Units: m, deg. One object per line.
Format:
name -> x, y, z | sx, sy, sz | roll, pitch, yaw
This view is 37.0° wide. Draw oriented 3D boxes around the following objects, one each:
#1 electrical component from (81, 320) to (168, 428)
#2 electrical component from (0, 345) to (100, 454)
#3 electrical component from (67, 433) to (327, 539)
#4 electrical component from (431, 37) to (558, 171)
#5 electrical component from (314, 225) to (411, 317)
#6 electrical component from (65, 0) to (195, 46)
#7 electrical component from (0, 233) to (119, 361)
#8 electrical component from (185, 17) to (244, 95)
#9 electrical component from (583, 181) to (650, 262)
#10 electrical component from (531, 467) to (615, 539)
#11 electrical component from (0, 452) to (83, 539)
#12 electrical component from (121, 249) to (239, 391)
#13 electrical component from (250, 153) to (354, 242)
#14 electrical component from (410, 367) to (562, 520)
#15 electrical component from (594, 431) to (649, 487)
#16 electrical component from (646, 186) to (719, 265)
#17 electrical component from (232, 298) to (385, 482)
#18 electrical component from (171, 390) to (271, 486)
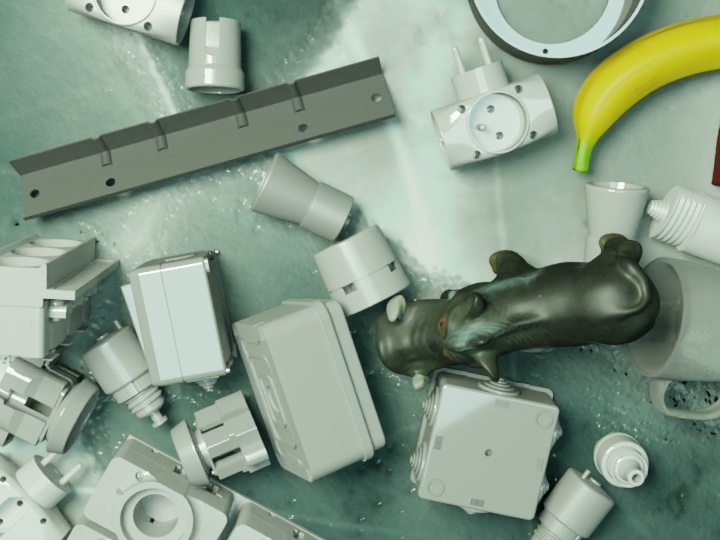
electrical component -> -0.162, 0.075, 0.756 | 0.040, 0.040, 0.078 | -32, 97, 3
electrical component -> -0.219, 0.092, 0.749 | 0.057, 0.058, 0.078 | 27, 93, -1
electrical component -> -0.112, 0.213, 0.764 | 0.186, 0.060, 0.105 | 29, 96, -4
electrical component -> 0.085, -0.117, 0.732 | 0.077, 0.044, 0.079 | -19, 97, 2
electrical component -> 0.000, 0.000, 0.742 | 0.055, 0.055, 0.047 | -26, 93, 3
electrical component -> -0.148, -0.200, 0.719 | 0.077, 0.044, 0.079 | 17, 97, -3
electrical component -> -0.211, 0.016, 0.707 | 0.079, 0.121, 0.063 | 3, 99, -1
electrical component -> -0.098, -0.145, 0.730 | 0.040, 0.040, 0.046 | 1, 91, -1
electrical component -> 0.175, -0.026, 0.747 | 0.044, 0.044, 0.065 | 3, 102, -1
electrical component -> 0.148, 0.179, 0.772 | 0.040, 0.040, 0.078 | 36, 95, -5
electrical component -> -0.234, 0.158, 0.764 | 0.079, 0.043, 0.077 | -43, 93, -4
electrical component -> -0.122, 0.039, 0.741 | 0.061, 0.061, 0.096 | -10, 97, 1
electrical component -> -0.037, -0.047, 0.742 | 0.065, 0.044, 0.044 | 25, 96, -8
electrical component -> 0.088, 0.123, 0.760 | 0.100, 0.048, 0.099 | 12, 97, -2
electrical component -> 0.186, 0.137, 0.756 | 0.035, 0.061, 0.035 | 0, 97, -1
electrical component -> 0.238, -0.030, 0.745 | 0.081, 0.043, 0.043 | 19, 97, -3
electrical component -> -0.035, 0.078, 0.734 | 0.057, 0.078, 0.113 | -21, 98, -21
electrical component -> -0.098, 0.120, 0.749 | 0.055, 0.066, 0.048 | -22, 125, -9
